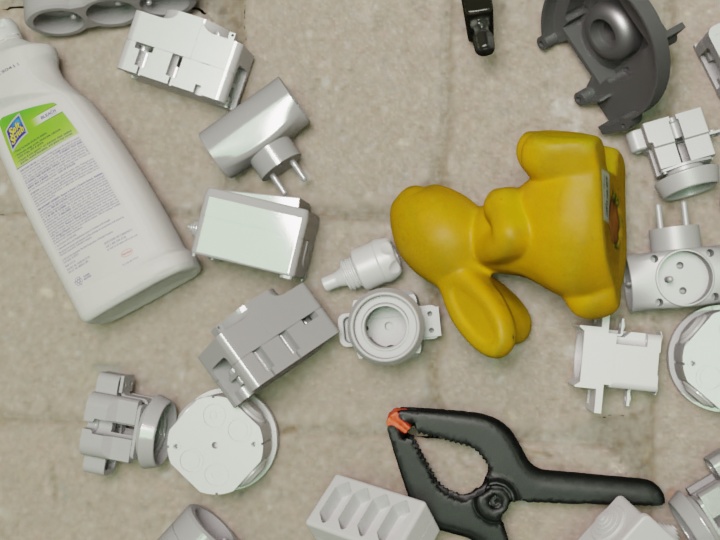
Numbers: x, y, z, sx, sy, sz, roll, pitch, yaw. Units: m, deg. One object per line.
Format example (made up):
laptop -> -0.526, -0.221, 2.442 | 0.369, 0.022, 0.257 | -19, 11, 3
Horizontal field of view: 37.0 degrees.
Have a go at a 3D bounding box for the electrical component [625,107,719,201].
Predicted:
electrical component -> 0.239, -0.085, 0.804 | 0.066, 0.048, 0.055 | -16, 79, 6

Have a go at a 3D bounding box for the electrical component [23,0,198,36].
electrical component -> -0.200, -0.237, 0.852 | 0.138, 0.052, 0.073 | -9, 77, 5

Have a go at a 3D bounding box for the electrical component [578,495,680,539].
electrical component -> 0.195, 0.223, 0.772 | 0.100, 0.048, 0.099 | 42, 91, -14

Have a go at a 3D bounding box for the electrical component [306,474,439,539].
electrical component -> 0.016, 0.203, 0.808 | 0.083, 0.075, 0.047 | 10, 50, 36

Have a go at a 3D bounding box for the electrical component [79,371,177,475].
electrical component -> -0.178, 0.122, 0.834 | 0.057, 0.058, 0.078 | 9, 89, 9

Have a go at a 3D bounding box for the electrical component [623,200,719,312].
electrical component -> 0.236, -0.012, 0.801 | 0.077, 0.044, 0.079 | -6, 88, 6

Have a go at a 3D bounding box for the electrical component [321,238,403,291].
electrical component -> 0.000, 0.000, 0.831 | 0.061, 0.035, 0.035 | -23, 86, 7

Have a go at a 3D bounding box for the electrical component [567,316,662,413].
electrical component -> 0.191, 0.066, 0.805 | 0.064, 0.042, 0.081 | 5, 89, 3

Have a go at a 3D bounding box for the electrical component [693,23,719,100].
electrical component -> 0.324, -0.124, 0.787 | 0.089, 0.062, 0.150 | -26, 86, 5

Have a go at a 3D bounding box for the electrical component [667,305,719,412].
electrical component -> 0.270, 0.066, 0.791 | 0.080, 0.051, 0.080 | 0, 88, 6

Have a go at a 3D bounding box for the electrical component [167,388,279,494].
electrical component -> -0.106, 0.132, 0.829 | 0.080, 0.051, 0.080 | 0, 88, 6

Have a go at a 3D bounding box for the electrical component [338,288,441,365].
electrical component -> 0.021, 0.043, 0.816 | 0.078, 0.057, 0.058 | -6, 87, 6

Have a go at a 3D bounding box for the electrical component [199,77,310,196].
electrical component -> -0.072, -0.096, 0.837 | 0.077, 0.044, 0.079 | -35, 85, 4

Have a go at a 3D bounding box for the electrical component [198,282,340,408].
electrical component -> -0.071, 0.052, 0.808 | 0.089, 0.050, 0.055 | -33, 83, -37

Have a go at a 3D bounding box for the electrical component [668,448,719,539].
electrical component -> 0.264, 0.178, 0.785 | 0.057, 0.058, 0.078 | -31, 85, 1

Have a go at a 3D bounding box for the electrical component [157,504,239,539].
electrical component -> -0.105, 0.253, 0.823 | 0.138, 0.052, 0.073 | 42, 92, 6

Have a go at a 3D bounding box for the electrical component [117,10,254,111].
electrical component -> -0.134, -0.167, 0.843 | 0.089, 0.050, 0.055 | 19, 90, 7

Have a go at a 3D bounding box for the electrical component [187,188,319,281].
electrical component -> -0.085, -0.032, 0.827 | 0.096, 0.062, 0.061 | 13, 89, 6
